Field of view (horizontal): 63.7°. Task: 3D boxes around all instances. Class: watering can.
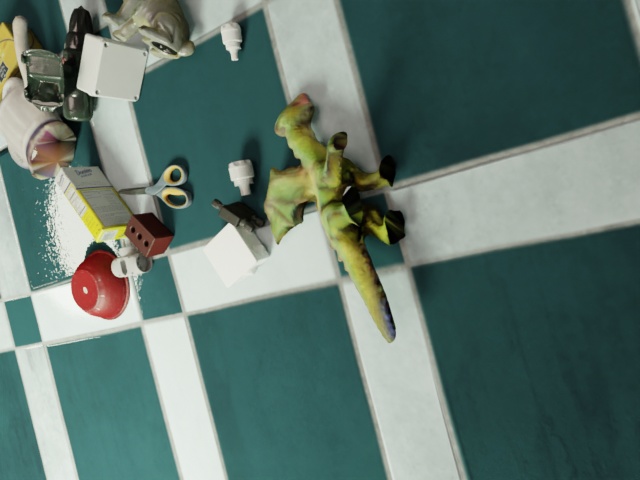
[{"bbox_3d":[-0.628,-0.282,1.124,0.226,0.105,0.340,43,128,18],"label":"watering can"}]

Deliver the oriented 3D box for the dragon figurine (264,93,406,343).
[{"bbox_3d":[0.003,-0.042,0.842,0.242,0.123,0.410,-5,92,47],"label":"dragon figurine"}]
